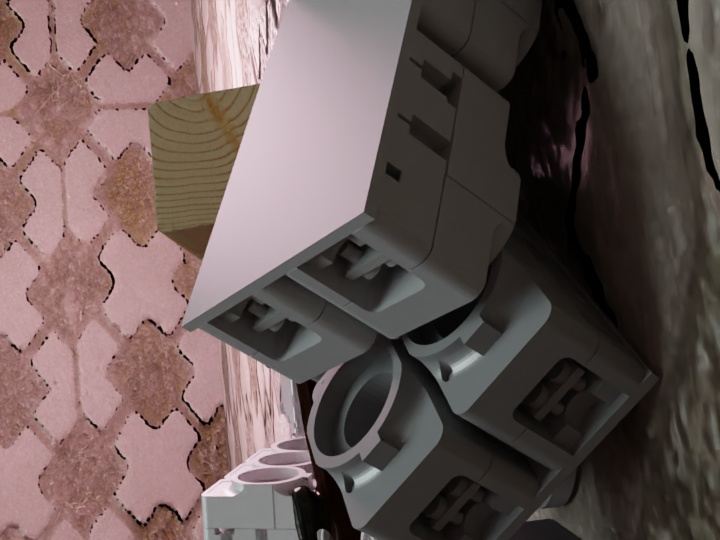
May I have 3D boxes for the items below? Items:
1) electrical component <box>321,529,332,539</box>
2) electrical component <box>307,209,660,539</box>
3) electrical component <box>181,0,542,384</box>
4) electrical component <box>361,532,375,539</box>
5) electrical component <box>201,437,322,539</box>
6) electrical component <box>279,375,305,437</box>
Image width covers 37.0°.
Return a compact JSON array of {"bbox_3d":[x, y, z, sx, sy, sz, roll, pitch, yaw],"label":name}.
[{"bbox_3d":[0.013,0.204,0.731,0.079,0.043,0.077,49,170,30],"label":"electrical component"},{"bbox_3d":[0.027,0.019,0.443,0.105,0.060,0.186,-51,27,14],"label":"electrical component"},{"bbox_3d":[0.007,-0.058,0.420,0.105,0.060,0.186,-30,37,44],"label":"electrical component"},{"bbox_3d":[0.033,0.167,0.607,0.050,0.056,0.089,131,133,-74],"label":"electrical component"},{"bbox_3d":[-0.054,0.176,0.830,0.150,0.089,0.061,-17,-75,-77],"label":"electrical component"},{"bbox_3d":[-0.032,0.097,0.889,0.096,0.061,0.061,-149,54,-76],"label":"electrical component"}]
